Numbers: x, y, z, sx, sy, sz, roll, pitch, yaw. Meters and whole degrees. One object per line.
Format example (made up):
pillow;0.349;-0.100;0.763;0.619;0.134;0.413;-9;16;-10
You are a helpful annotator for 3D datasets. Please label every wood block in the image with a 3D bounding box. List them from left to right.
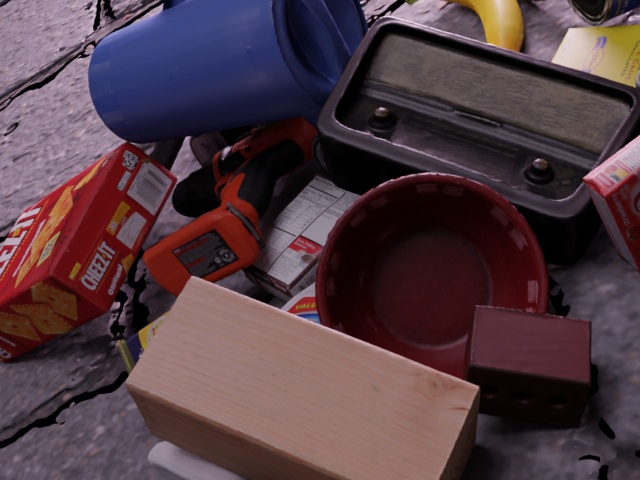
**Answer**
wood block;-0.009;0.113;0.696;0.206;0.090;0.090;20;61;18

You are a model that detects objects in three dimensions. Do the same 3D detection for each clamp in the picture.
clamp;-0.118;-0.177;1.108;0.164;0.036;0.210;-62;0;-34

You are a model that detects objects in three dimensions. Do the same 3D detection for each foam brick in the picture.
foam brick;0.133;0.081;0.689;0.078;0.053;0.051;7;50;8

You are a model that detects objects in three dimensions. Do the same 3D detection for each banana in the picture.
banana;0.153;-0.224;1.034;0.070;0.037;0.198;-52;35;10

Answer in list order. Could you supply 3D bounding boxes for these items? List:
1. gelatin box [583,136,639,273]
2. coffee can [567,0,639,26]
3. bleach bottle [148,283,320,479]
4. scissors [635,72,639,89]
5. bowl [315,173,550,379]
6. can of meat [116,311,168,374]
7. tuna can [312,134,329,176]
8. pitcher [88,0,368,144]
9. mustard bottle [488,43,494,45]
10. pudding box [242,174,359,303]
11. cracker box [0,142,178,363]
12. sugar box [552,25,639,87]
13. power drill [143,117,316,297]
gelatin box;0.227;-0.029;0.723;0.073;0.089;0.030;-37;39;1
coffee can;0.275;-0.251;0.883;0.140;0.103;0.103;-23;37;-4
bleach bottle;-0.016;0.092;0.813;0.103;0.068;0.250;13;57;41
scissors;0.325;-0.134;0.748;0.202;0.016;0.096;-20;43;18
bowl;0.079;0.035;0.761;0.162;0.162;0.055;-34;-5;4
can of meat;-0.111;0.100;0.884;0.084;0.057;0.102;-36;38;-2
tuna can;0.037;-0.077;0.928;0.086;0.086;0.033;3;54;40
pitcher;-0.089;-0.167;0.933;0.243;0.144;0.149;-9;53;37
mustard bottle;0.114;-0.130;0.944;0.192;0.058;0.096;-5;45;34
pudding box;-0.006;0.001;0.919;0.113;0.039;0.090;-45;35;-15
cracker box;-0.247;0.014;1.023;0.214;0.072;0.164;-23;35;46
sugar box;0.264;-0.127;0.832;0.177;0.048;0.093;3;52;42
power drill;-0.090;-0.031;0.966;0.185;0.057;0.187;-28;24;32
